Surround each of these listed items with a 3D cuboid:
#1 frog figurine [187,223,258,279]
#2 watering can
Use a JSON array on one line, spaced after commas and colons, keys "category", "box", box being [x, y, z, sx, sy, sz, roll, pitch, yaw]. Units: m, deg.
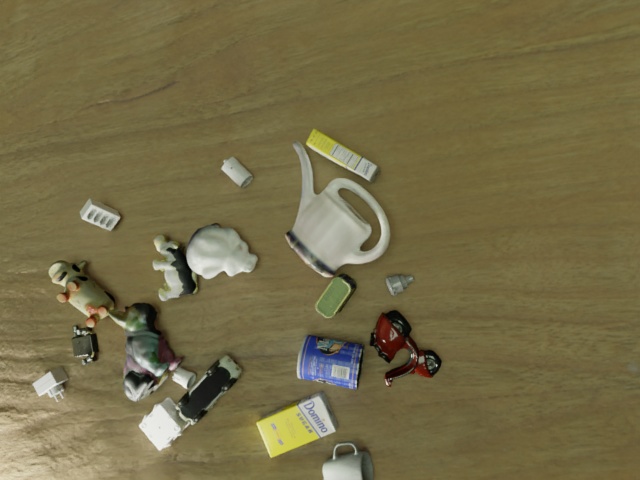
[{"category": "frog figurine", "box": [-0.241, 0.038, 1.259, 0.161, 0.120, 0.139, 31, 76, 22]}, {"category": "watering can", "box": [0.004, -0.062, 1.224, 0.351, 0.103, 0.223, 44, 97, 19]}]
